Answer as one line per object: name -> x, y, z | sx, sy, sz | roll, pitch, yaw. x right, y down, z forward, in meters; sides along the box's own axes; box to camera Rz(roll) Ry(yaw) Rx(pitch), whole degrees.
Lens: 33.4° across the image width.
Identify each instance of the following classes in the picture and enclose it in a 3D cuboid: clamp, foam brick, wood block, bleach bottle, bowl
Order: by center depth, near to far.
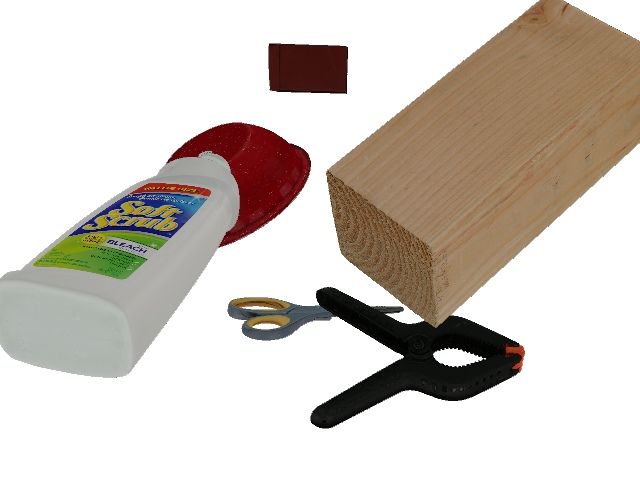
wood block -> 0.112, -0.054, 0.688 | 0.205, 0.090, 0.091 | -40, 57, -20
bleach bottle -> -0.129, -0.001, 0.772 | 0.103, 0.068, 0.250 | 9, 31, 13
bowl -> -0.093, -0.061, 0.987 | 0.162, 0.055, 0.162 | -21, 32, 13
clamp -> 0.088, 0.119, 1.022 | 0.210, 0.164, 0.036 | 6, -43, 6
foam brick -> -0.014, -0.185, 1.151 | 0.078, 0.051, 0.053 | -1, 11, -14

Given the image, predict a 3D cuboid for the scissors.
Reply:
scissors -> -0.005, 0.089, 1.194 | 0.201, 0.016, 0.096 | 4, 22, 0
